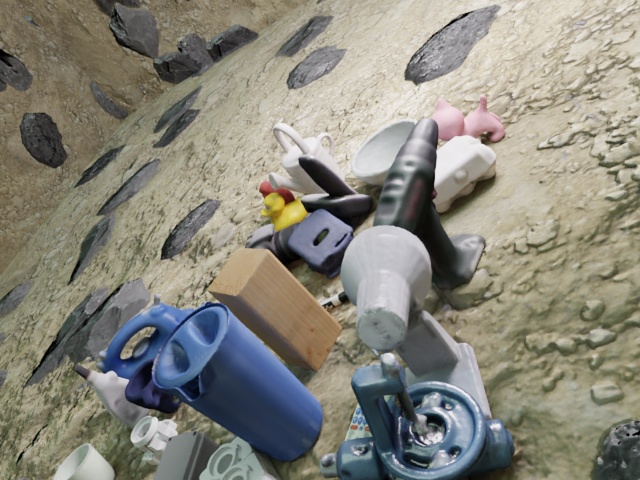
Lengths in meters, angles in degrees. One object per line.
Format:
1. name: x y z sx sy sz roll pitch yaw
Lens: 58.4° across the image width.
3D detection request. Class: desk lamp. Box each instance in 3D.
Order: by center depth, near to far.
1. desk lamp: 0.112 0.109 0.719 0.117 0.214 0.203 -30 32 19

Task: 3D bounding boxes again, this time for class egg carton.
1. egg carton: 0.235 -0.118 1.017 0.150 0.070 0.107 -38 30 6

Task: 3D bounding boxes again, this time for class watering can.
1. watering can: -0.040 -0.178 1.284 0.100 0.194 0.173 -6 45 45

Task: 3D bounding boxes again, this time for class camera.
1. camera: -0.080 0.020 1.166 0.136 0.101 0.143 -27 33 23

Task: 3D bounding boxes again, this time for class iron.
1. iron: -0.373 0.229 1.186 0.258 0.142 0.118 -42 30 -2

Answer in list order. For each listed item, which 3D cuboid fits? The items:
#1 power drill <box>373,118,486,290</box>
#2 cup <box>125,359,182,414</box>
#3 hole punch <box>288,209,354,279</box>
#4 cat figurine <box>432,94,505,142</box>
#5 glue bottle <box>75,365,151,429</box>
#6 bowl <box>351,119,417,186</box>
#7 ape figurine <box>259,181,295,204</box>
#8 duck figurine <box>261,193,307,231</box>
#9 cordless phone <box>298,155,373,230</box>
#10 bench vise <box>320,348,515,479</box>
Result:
1. power drill: 0.163 -0.037 0.855 0.075 0.209 0.230 -4 47 46
2. cup: -0.298 0.289 1.070 0.092 0.095 0.117 -43 30 -3
3. hole punch: 0.010 0.004 1.094 0.109 0.091 0.100 -48 31 -12
4. cat figurine: 0.263 -0.220 1.070 0.127 0.118 0.067 -30 32 18
5. glue bottle: -0.402 0.292 1.107 0.037 0.173 0.078 10 57 53
6. bowl: 0.150 -0.165 1.170 0.167 0.075 0.167 -29 33 21
7. ape figurine: -0.110 -0.105 1.371 0.076 0.092 0.078 -26 34 24
8. duck figurine: -0.086 -0.073 1.308 0.104 0.086 0.077 -34 31 12
9. cordless phone: 0.005 -0.108 1.150 0.147 0.185 0.094 4 53 51
10. bench vise: 0.078 0.216 0.614 0.207 0.220 0.121 -37 31 7
